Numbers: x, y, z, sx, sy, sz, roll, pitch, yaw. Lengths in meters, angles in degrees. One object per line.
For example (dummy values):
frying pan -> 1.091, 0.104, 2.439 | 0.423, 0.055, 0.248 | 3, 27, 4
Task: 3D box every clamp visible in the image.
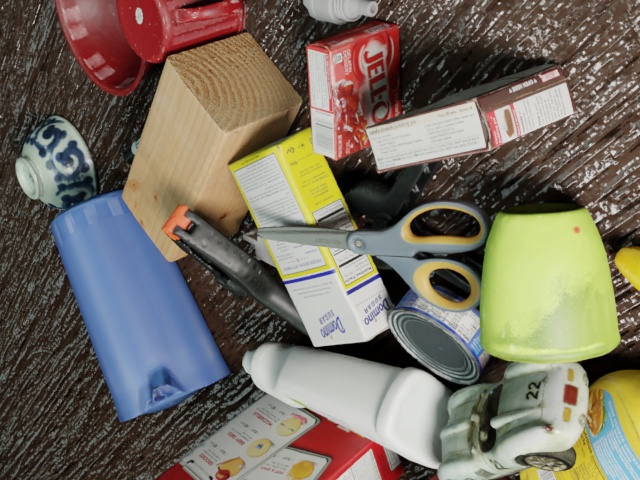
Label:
clamp -> -0.078, 0.029, 0.987 | 0.165, 0.036, 0.209 | 21, 164, 49
clamp -> 0.069, -0.005, 0.850 | 0.172, 0.039, 0.120 | -18, 95, 62

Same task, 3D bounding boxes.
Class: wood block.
wood block -> -0.105, -0.081, 0.984 | 0.090, 0.090, 0.206 | 53, 144, 16

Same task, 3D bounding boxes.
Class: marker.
marker -> -0.181, -0.107, 1.131 | 0.121, 0.020, 0.020 | -29, 87, 56

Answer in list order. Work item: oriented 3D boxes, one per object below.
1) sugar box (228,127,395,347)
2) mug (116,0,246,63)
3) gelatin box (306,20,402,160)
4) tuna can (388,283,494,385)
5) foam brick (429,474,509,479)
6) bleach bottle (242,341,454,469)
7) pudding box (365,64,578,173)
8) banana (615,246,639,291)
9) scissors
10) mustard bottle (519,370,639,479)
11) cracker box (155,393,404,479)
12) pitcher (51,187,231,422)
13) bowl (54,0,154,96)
sugar box -> -0.006, 0.001, 0.893 | 0.093, 0.048, 0.176 | -15, 104, 60
mug -> -0.117, -0.202, 0.930 | 0.117, 0.081, 0.093 | 19, 125, 46
gelatin box -> 0.028, -0.114, 0.804 | 0.030, 0.073, 0.089 | 25, 129, 41
tuna can -> 0.097, 0.073, 0.840 | 0.086, 0.033, 0.086 | 34, 157, 16
foam brick -> 0.118, 0.225, 0.898 | 0.051, 0.078, 0.053 | 40, 139, 33
bleach bottle -> 0.010, 0.133, 0.964 | 0.251, 0.068, 0.102 | 12, 159, 48
pudding box -> 0.099, -0.080, 0.716 | 0.114, 0.089, 0.039 | -11, 102, 54
banana -> 0.259, 0.021, 0.622 | 0.198, 0.037, 0.069 | -19, 77, 54
scissors -> 0.045, 0.018, 0.815 | 0.202, 0.016, 0.096 | -12, 104, 36
mustard bottle -> 0.210, 0.144, 0.737 | 0.192, 0.058, 0.096 | 121, 140, -50
cracker box -> -0.051, 0.236, 1.005 | 0.164, 0.213, 0.072 | 14, 132, 48
pitcher -> -0.206, 0.070, 1.196 | 0.149, 0.144, 0.243 | -26, 87, 44
bowl -> -0.196, -0.225, 1.042 | 0.162, 0.055, 0.162 | 31, 134, 39
